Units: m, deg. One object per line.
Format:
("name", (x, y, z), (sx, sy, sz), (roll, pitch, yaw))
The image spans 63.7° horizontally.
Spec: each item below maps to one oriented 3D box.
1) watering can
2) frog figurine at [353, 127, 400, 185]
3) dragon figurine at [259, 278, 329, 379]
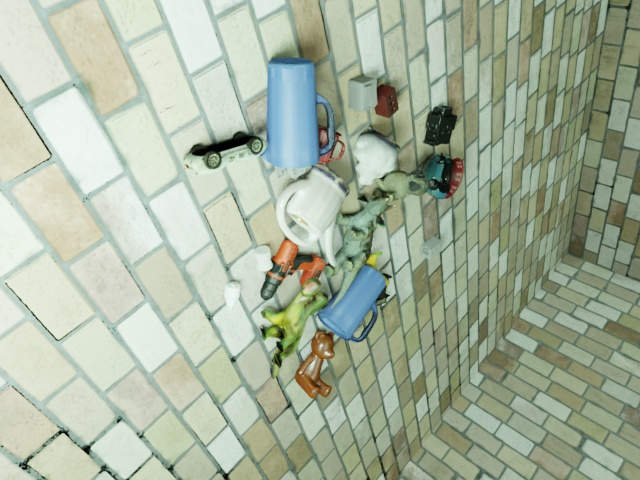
("watering can", (0.004, -0.072, 1.439), (0.226, 0.105, 0.342), (-58, 140, -9))
("frog figurine", (0.153, -0.237, 1.520), (0.136, 0.124, 0.158), (26, 101, -20))
("dragon figurine", (-0.058, 0.251, 1.541), (0.246, 0.124, 0.400), (-32, 150, -29))
